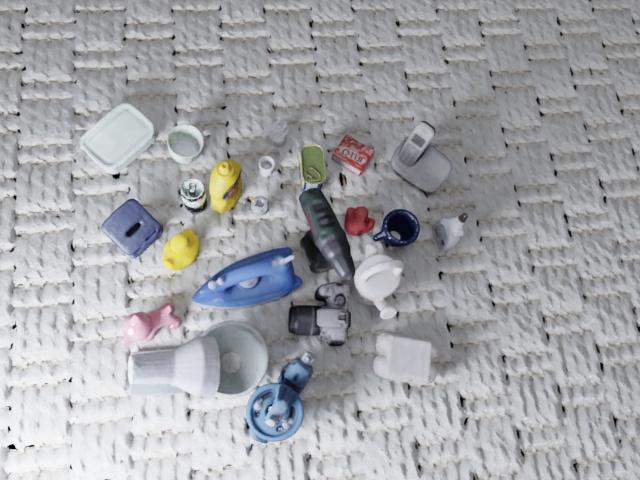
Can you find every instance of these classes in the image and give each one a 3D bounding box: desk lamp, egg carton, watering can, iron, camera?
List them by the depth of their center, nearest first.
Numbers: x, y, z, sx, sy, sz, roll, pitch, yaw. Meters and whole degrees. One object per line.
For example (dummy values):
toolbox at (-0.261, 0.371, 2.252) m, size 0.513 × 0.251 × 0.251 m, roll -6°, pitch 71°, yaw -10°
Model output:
desk lamp at (-0.303, 0.268, 1.177) m, size 0.203 × 0.213 × 0.118 m, roll -3°, pitch 73°, yaw -9°
iron at (-0.169, 0.087, 1.289) m, size 0.258 × 0.141 × 0.118 m, roll -18°, pitch 76°, yaw -13°
watering can at (0.137, 0.090, 1.303) m, size 0.101 × 0.194 × 0.173 m, roll -31°, pitch 79°, yaw -15°
camera at (-0.002, 0.167, 1.310) m, size 0.137 × 0.100 × 0.143 m, roll 3°, pitch 73°, yaw -7°
egg carton at (0.198, 0.275, 1.322) m, size 0.150 × 0.069 × 0.107 m, roll 9°, pitch 72°, yaw -5°

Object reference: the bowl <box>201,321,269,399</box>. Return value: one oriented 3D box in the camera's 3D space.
bowl at (-0.197, 0.266, 1.266) m, size 0.167 × 0.074 × 0.167 m, roll 2°, pitch 73°, yaw -7°

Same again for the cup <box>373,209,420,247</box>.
cup at (0.176, -0.014, 1.393) m, size 0.118 × 0.095 × 0.091 m, roll -23°, pitch 77°, yaw -14°

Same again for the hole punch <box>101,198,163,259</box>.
hole punch at (-0.428, -0.027, 1.314) m, size 0.101 × 0.091 × 0.109 m, roll 40°, pitch 72°, yaw 5°

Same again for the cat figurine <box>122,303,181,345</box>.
cat figurine at (-0.374, 0.178, 1.245) m, size 0.128 × 0.117 × 0.067 m, roll -28°, pitch 79°, yaw -15°

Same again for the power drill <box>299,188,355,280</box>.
power drill at (0.012, 0.005, 1.304) m, size 0.076 × 0.208 × 0.229 m, roll -20°, pitch 77°, yaw -13°

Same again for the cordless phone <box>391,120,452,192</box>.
cordless phone at (0.265, -0.210, 1.418) m, size 0.147 × 0.185 × 0.094 m, roll 34°, pitch 72°, yaw 3°

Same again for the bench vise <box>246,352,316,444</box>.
bench vise at (-0.083, 0.321, 1.189) m, size 0.121 × 0.219 × 0.207 m, roll 16°, pitch 72°, yaw -3°

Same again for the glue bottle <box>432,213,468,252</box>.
glue bottle at (0.320, -0.030, 1.377) m, size 0.037 × 0.173 × 0.078 m, roll -13°, pitch 75°, yaw -11°

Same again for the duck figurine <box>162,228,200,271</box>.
duck figurine at (-0.323, 0.018, 1.318) m, size 0.077 × 0.086 × 0.105 m, roll 33°, pitch 72°, yaw 3°

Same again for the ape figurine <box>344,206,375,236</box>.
ape figurine at (0.096, -0.053, 1.395) m, size 0.076 × 0.092 × 0.078 m, roll -39°, pitch 82°, yaw -17°
